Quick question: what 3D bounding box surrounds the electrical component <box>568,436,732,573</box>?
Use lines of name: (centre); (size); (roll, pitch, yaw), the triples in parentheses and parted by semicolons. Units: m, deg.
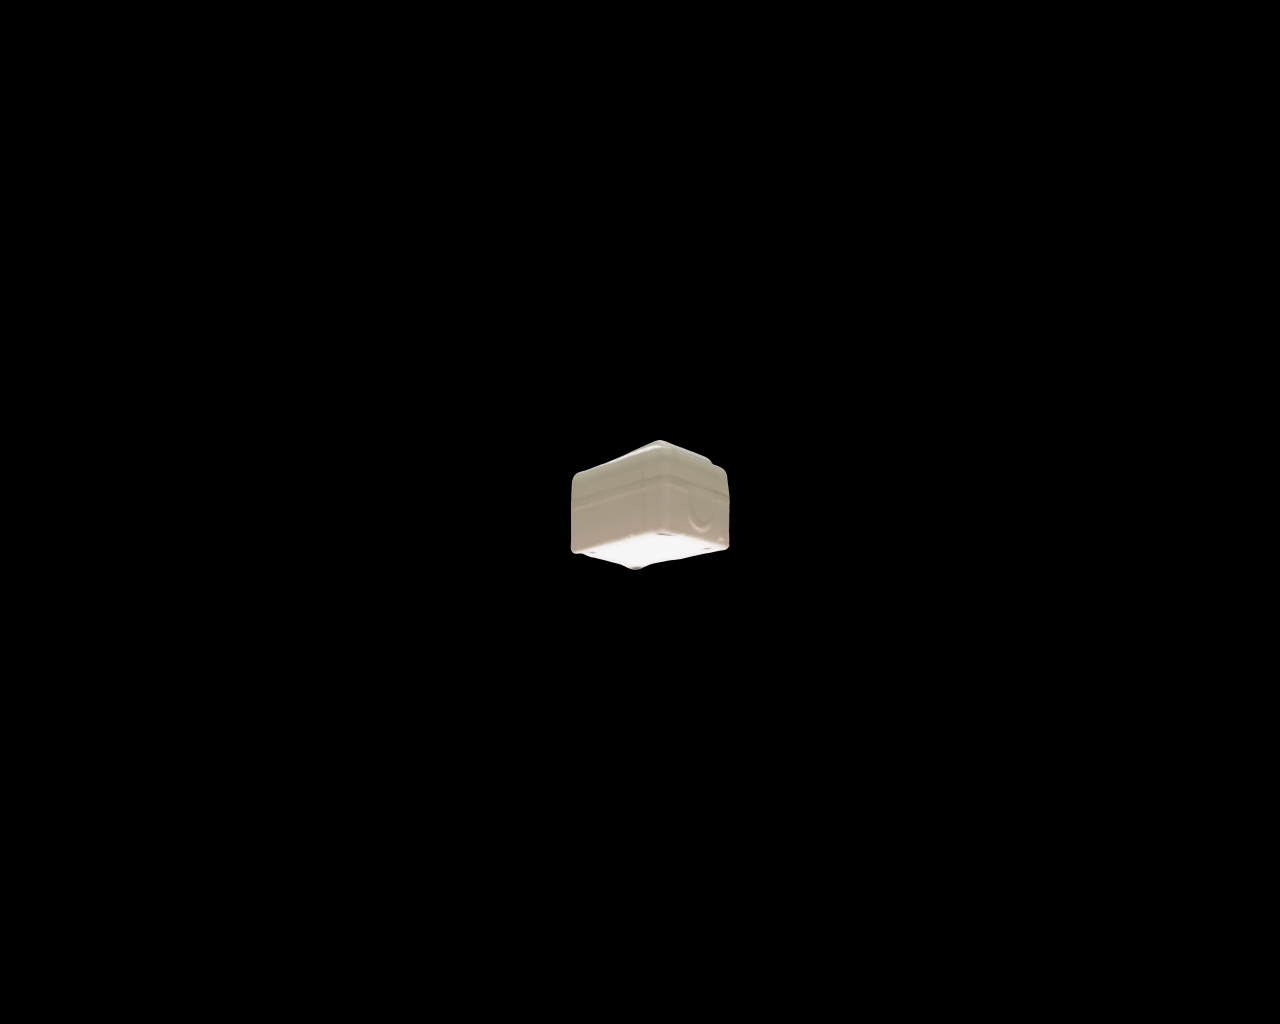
electrical component: (0.001, -0.003, 0.650); (0.096, 0.061, 0.062); (-14, -22, 40)
